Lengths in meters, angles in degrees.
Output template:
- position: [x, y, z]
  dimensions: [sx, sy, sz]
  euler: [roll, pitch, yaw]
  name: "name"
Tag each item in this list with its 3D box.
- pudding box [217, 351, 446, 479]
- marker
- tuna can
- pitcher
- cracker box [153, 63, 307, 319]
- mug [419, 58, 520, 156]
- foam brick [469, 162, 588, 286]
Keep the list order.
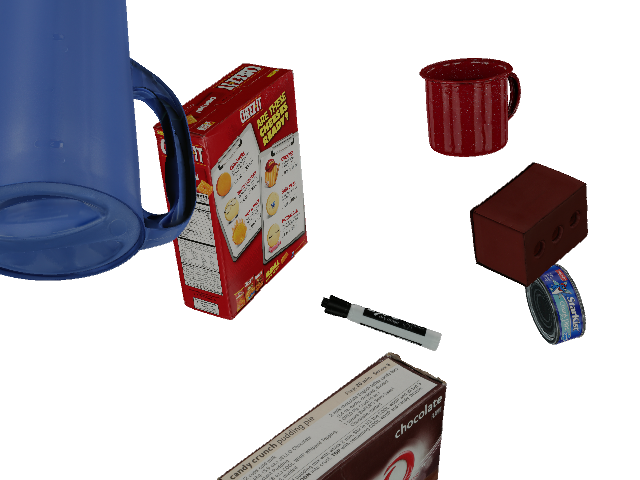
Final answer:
- position: [0.007, 0.115, 0.475]
  dimensions: [0.039, 0.090, 0.113]
  euler: [28, 44, 32]
  name: "pudding box"
- position: [0.058, 0.080, 1.046]
  dimensions: [0.121, 0.020, 0.020]
  euler: [19, 1, 2]
  name: "marker"
- position: [0.260, 0.071, 1.187]
  dimensions: [0.033, 0.086, 0.086]
  euler: [-17, 2, -8]
  name: "tuna can"
- position: [-0.186, -0.101, 0.783]
  dimensions: [0.145, 0.243, 0.149]
  euler: [-16, -31, 18]
  name: "pitcher"
- position: [-0.087, -0.053, 1.104]
  dimensions: [0.072, 0.214, 0.164]
  euler: [13, 36, 27]
  name: "cracker box"
- position: [0.160, -0.139, 1.096]
  dimensions: [0.117, 0.081, 0.093]
  euler: [-21, 27, -31]
  name: "mug"
- position: [0.158, -0.013, 0.801]
  dimensions: [0.078, 0.053, 0.051]
  euler: [-36, 42, -28]
  name: "foam brick"
